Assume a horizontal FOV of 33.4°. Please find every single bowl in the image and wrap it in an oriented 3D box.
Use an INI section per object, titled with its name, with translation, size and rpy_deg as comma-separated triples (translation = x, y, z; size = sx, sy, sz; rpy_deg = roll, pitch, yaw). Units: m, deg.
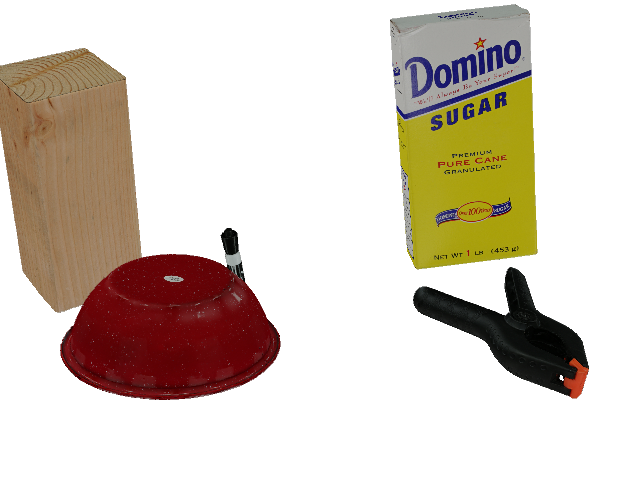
[bowl]
translation = -0.109, 0.052, 0.780
size = 0.162, 0.055, 0.162
rpy_deg = 2, 22, -1

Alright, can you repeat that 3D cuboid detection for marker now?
[marker]
translation = -0.096, 0.040, 1.211
size = 0.020, 0.121, 0.020
rpy_deg = -6, 30, 3

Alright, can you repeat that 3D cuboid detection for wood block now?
[wood block]
translation = -0.223, -0.053, 0.954
size = 0.090, 0.206, 0.090
rpy_deg = -19, 36, -29

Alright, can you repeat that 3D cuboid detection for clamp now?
[clamp]
translation = 0.178, 0.075, 0.937
size = 0.120, 0.039, 0.172
rpy_deg = -22, 42, -32

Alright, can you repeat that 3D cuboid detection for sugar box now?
[sugar box]
translation = 0.103, -0.072, 0.757
size = 0.093, 0.176, 0.048
rpy_deg = -8, 22, -3
